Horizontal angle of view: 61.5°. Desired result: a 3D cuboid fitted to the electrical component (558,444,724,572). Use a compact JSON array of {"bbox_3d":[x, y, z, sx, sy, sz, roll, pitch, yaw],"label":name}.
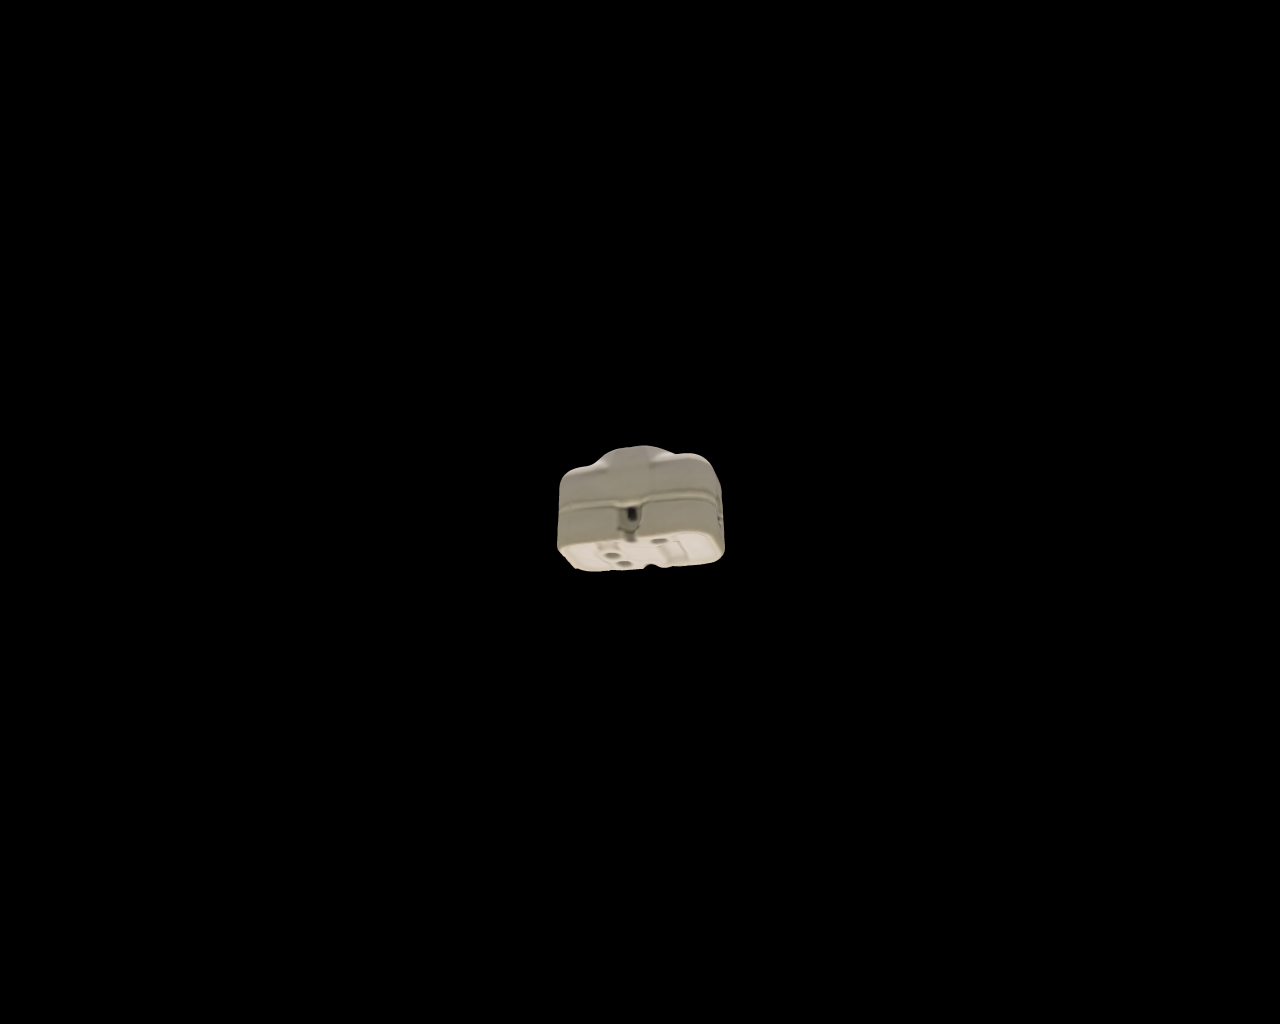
[{"bbox_3d":[0.001,-0.003,0.650,0.095,0.059,0.053,-6,-24,14],"label":"electrical component"}]
